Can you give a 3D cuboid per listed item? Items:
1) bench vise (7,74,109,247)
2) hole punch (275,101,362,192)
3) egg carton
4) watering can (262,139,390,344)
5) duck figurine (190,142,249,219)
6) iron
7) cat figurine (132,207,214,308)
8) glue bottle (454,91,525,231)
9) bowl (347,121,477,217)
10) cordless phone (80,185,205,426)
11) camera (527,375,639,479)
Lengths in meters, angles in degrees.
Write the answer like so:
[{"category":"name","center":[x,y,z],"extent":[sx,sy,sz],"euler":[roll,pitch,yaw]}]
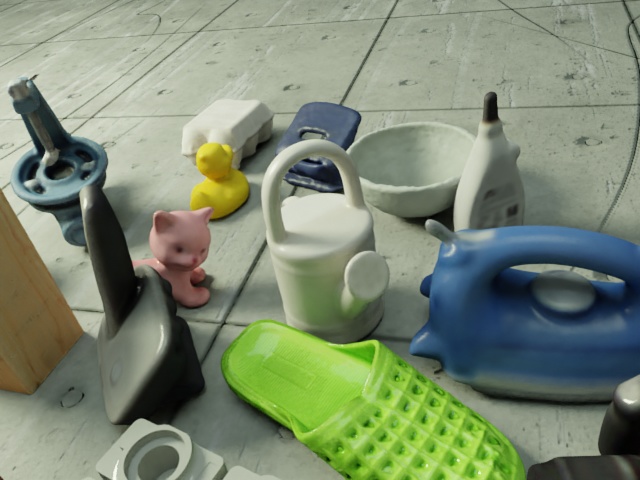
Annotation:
[{"category":"bench vise","center":[-0.361,-0.118,0.752],"extent":[0.122,0.220,0.206],"euler":[-33,42,-27]},{"category":"hole punch","center":[0.000,-0.129,0.786],"extent":[0.108,0.091,0.101],"euler":[16,44,32]},{"category":"egg carton","center":[-0.142,-0.166,0.888],"extent":[0.107,0.069,0.150],"euler":[8,40,23]},{"category":"watering can","center":[0.007,0.001,0.524],"extent":[0.172,0.194,0.101],"euler":[23,48,37]},{"category":"duck figurine","center":[-0.142,-0.086,0.768],"extent":[0.077,0.086,0.105],"euler":[6,39,21]},{"category":"iron","center":[0.204,0.044,0.463],"extent":[0.257,0.142,0.119],"euler":[1,38,16]},{"category":"cat figurine","center":[-0.167,0.015,0.613],"extent":[0.128,0.118,0.067],"euler":[-16,37,-7]},{"category":"glue bottle","center":[0.177,-0.072,0.598],"extent":[0.078,0.173,0.037],"euler":[-20,37,-12]},{"category":"bowl","center":[0.115,-0.077,0.701],"extent":[0.167,0.075,0.167],"euler":[-7,37,5]},{"category":"cordless phone","center":[-0.176,0.055,0.504],"extent":[0.094,0.185,0.147],"euler":[-23,38,-16]},{"category":"camera","center":[0.201,0.150,0.356],"extent":[0.136,0.101,0.143],"euler":[-4,37,9]}]
